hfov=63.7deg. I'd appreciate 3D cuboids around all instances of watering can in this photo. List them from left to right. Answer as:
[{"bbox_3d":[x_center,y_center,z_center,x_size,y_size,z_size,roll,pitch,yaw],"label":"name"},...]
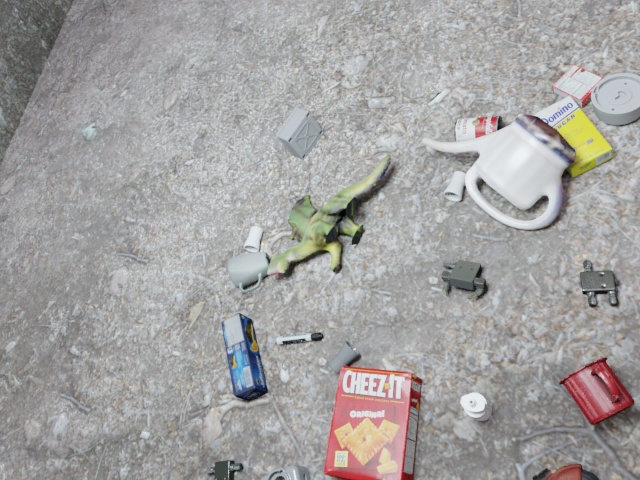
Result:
[{"bbox_3d":[0.399,-0.183,1.135,0.352,0.221,0.104,49,24,24],"label":"watering can"}]

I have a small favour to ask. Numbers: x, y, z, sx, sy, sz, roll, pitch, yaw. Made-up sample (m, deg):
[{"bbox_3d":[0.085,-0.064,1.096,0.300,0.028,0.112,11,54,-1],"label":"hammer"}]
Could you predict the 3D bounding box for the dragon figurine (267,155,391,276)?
[{"bbox_3d":[0.004,-0.067,1.332,0.244,0.414,0.120,21,-18,44],"label":"dragon figurine"}]
